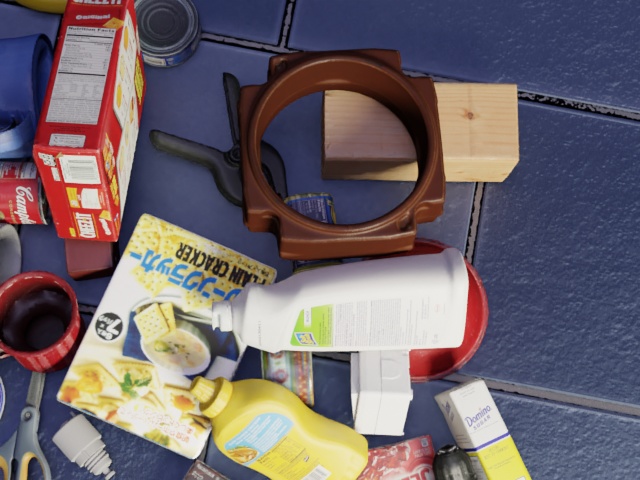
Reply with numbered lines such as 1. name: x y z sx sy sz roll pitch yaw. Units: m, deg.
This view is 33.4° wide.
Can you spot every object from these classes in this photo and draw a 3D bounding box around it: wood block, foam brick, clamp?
1. wood block: 0.105 -0.118 1.167 0.206 0.090 0.091 1 79 -2
2. foam brick: -0.246 0.000 1.150 0.051 0.053 0.078 -6 80 -4
3. clamp: -0.104 -0.090 1.179 0.120 0.039 0.171 -33 82 -7

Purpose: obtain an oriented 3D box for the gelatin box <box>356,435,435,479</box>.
1. gelatin box: 0.082 0.252 1.128 0.089 0.030 0.073 -13 80 -4

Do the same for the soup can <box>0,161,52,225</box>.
1. soup can: -0.343 -0.051 1.147 0.102 0.068 0.068 0 80 -3

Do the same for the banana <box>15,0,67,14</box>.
1. banana: -0.277 -0.289 1.210 0.197 0.037 0.069 3 81 -2

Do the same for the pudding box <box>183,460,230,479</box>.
1. pudding box: -0.106 0.295 1.108 0.113 0.039 0.090 33 80 3

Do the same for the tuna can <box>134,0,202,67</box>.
1. tuna can: -0.178 -0.241 1.207 0.086 0.034 0.086 0 79 -2

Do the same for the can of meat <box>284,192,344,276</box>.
1. can of meat: -0.007 0.001 1.136 0.057 0.102 0.084 -8 78 -3

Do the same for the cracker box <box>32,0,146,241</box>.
1. cracker box: -0.231 -0.131 1.089 0.072 0.164 0.213 4 59 -1

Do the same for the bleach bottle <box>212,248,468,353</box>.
1. bleach bottle: 0.017 0.064 1.069 0.250 0.068 0.102 -2 123 -3

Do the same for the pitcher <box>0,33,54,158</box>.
1. pitcher: -0.401 -0.140 1.127 0.243 0.149 0.145 -4 80 0

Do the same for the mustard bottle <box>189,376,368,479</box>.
1. mustard bottle: -0.050 0.192 1.075 0.191 0.058 0.096 35 120 -21

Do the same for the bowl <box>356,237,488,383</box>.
1. bowl: 0.106 0.071 1.150 0.162 0.055 0.162 0 79 -2

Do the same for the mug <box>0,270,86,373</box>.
1. mug: -0.301 0.095 1.108 0.117 0.081 0.093 -27 69 -11

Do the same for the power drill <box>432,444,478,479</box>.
1. power drill: 0.089 0.316 1.085 0.187 0.057 0.184 -17 97 -2

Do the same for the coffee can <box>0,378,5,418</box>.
1. coffee can: -0.384 0.158 1.071 0.103 0.140 0.103 0 80 -3

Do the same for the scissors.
1. scissors: -0.324 0.197 1.128 0.096 0.016 0.202 -13 68 11

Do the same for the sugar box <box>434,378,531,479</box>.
1. sugar box: 0.181 0.231 1.104 0.048 0.093 0.176 -21 82 -7
